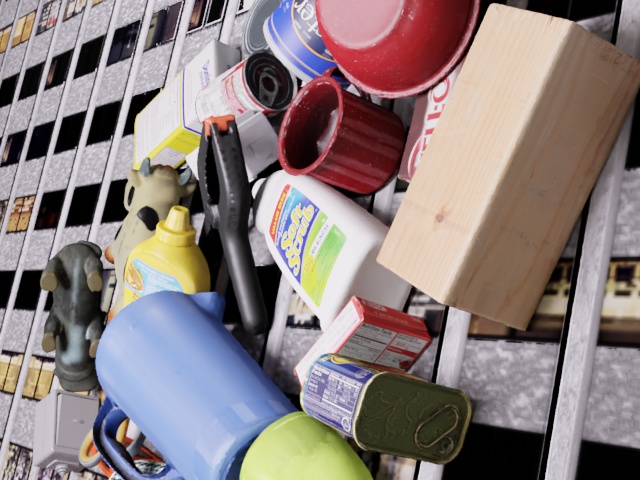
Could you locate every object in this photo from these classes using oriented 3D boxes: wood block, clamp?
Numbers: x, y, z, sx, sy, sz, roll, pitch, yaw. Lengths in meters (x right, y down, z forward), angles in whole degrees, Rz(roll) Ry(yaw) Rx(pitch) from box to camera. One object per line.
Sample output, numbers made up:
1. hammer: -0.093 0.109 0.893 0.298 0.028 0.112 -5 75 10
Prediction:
1. wood block: 0.135 -0.053 0.768 0.091 0.090 0.206 34 103 54
2. clamp: -0.089 -0.019 1.052 0.165 0.036 0.210 49 145 48

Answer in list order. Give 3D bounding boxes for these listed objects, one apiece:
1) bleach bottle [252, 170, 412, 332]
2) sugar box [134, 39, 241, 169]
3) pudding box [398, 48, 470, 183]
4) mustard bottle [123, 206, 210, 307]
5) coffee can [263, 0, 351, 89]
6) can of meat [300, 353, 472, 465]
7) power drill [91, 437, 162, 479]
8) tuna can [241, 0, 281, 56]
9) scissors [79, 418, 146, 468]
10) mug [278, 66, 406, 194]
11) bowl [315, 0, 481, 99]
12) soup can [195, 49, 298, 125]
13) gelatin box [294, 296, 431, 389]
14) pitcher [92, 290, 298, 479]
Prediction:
1. bleach bottle: -0.006 0.001 0.970 0.251 0.068 0.102 39 109 57
2. sugar box: -0.159 -0.152 1.276 0.177 0.048 0.093 -32 49 39
3. pudding box: 0.114 -0.097 0.865 0.090 0.039 0.113 7 80 57
4. mustard bottle: -0.161 0.055 1.108 0.096 0.058 0.192 25 115 28
5. coffee can: 0.028 -0.221 0.990 0.140 0.102 0.103 -47 41 31
6. can of meat: 0.047 0.124 0.798 0.084 0.101 0.057 14 87 58
7. power drill: -0.240 0.309 1.158 0.185 0.057 0.187 14 89 53
8. tuna can: -0.049 -0.235 1.168 0.086 0.033 0.086 -30 51 45
9. scissors: -0.218 0.173 1.162 0.096 0.016 0.202 -32 30 11
10. mug: 0.022 -0.101 0.959 0.093 0.081 0.117 -26 54 47
11. bowl: 0.049 -0.198 0.869 0.162 0.055 0.162 2 92 40
12. soup can: -0.081 -0.154 1.144 0.102 0.068 0.068 -22 57 49
13. gelatin box: 0.034 0.091 0.856 0.089 0.073 0.030 -53 37 25
14. pitcher: -0.110 0.160 0.977 0.243 0.144 0.149 36 126 52
